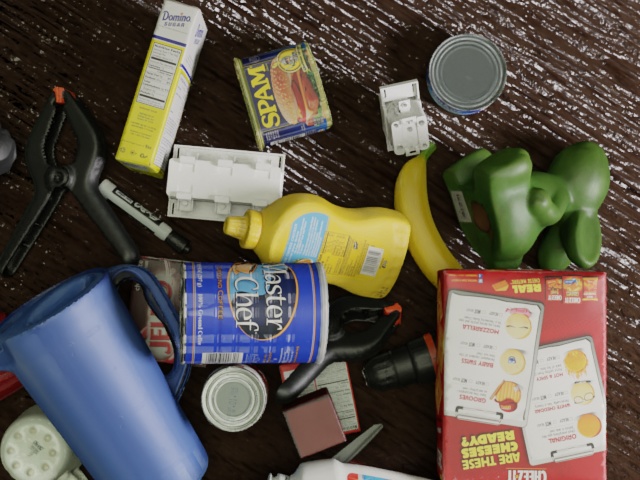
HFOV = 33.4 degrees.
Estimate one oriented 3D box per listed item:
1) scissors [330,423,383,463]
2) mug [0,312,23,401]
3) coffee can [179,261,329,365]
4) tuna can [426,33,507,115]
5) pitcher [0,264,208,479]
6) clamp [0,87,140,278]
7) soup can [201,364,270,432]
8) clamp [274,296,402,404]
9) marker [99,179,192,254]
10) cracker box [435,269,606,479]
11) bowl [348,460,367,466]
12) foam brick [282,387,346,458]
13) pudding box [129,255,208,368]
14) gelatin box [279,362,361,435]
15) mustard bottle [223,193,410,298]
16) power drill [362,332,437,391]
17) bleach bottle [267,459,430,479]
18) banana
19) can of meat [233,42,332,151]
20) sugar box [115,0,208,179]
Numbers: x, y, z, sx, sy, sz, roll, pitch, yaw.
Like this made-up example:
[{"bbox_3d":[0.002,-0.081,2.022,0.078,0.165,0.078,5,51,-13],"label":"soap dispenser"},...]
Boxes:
[{"bbox_3d":[-0.030,0.247,1.104,0.096,0.016,0.202,35,87,5],"label":"scissors"},{"bbox_3d":[-0.349,0.124,1.114,0.081,0.117,0.093,-31,64,-7],"label":"mug"},{"bbox_3d":[-0.068,0.072,1.061,0.140,0.103,0.103,0,87,-9],"label":"coffee can"},{"bbox_3d":[0.160,-0.181,1.174,0.086,0.034,0.086,0,87,-1],"label":"tuna can"},{"bbox_3d":[-0.207,0.153,1.086,0.149,0.145,0.243,-23,107,21],"label":"pitcher"},{"bbox_3d":[-0.283,-0.058,1.155,0.165,0.036,0.210,-12,81,14],"label":"clamp"},{"bbox_3d":[-0.088,0.163,1.118,0.068,0.102,0.068,0,86,-1],"label":"soup can"},{"bbox_3d":[0.002,0.097,1.142,0.171,0.039,0.120,-22,60,-21],"label":"clamp"},{"bbox_3d":[-0.191,-0.024,1.168,0.121,0.020,0.020,37,87,1],"label":"marker"},{"bbox_3d":[0.201,0.136,1.080,0.164,0.072,0.214,0,89,1],"label":"cracker box"},{"bbox_3d":[0.020,0.311,1.132,0.162,0.055,0.162,0,84,2],"label":"bowl"},{"bbox_3d":[-0.007,0.187,1.099,0.053,0.078,0.051,-21,88,-1],"label":"foam brick"},{"bbox_3d":[-0.159,0.077,1.153,0.090,0.039,0.113,7,87,0],"label":"pudding box"},{"bbox_3d":[0.000,0.171,1.155,0.073,0.030,0.089,-11,87,-3],"label":"gelatin box"},{"bbox_3d":[-0.007,0.001,1.118,0.191,0.058,0.096,10,114,-19],"label":"mustard bottle"},{"bbox_3d":[0.154,0.186,1.143,0.184,0.057,0.187,-17,88,1],"label":"power drill"},{"bbox_3d":[0.067,0.282,1.061,0.250,0.068,0.102,14,62,-5],"label":"bleach bottle"},{"bbox_3d":[0.125,-0.007,1.163,0.069,0.037,0.198,-18,87,-1],"label":"banana"},{"bbox_3d":[-0.040,-0.157,1.160,0.084,0.057,0.102,-16,87,-4],"label":"can of meat"},{"bbox_3d":[-0.168,-0.159,1.140,0.048,0.093,0.176,14,86,0],"label":"sugar box"}]
